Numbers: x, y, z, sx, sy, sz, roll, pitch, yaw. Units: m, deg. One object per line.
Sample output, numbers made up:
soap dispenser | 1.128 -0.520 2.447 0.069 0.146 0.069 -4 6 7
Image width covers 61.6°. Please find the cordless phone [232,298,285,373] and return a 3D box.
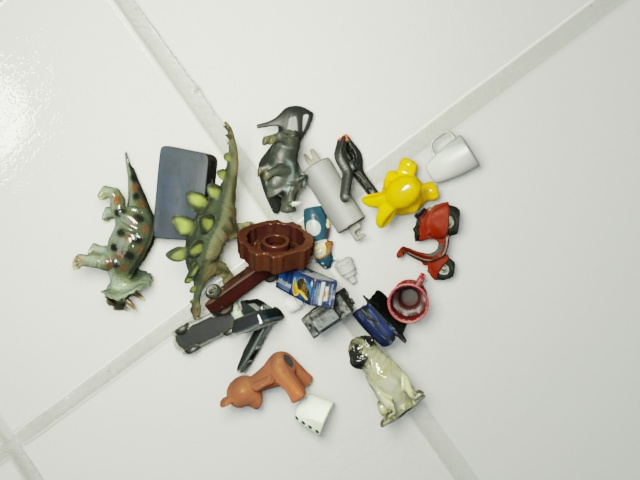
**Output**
cordless phone | -0.171 0.239 1.287 0.089 0.146 0.184 27 94 15

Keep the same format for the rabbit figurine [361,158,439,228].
rabbit figurine | 0.175 -0.107 1.198 0.162 0.173 0.122 -30 92 6

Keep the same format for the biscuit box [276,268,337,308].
biscuit box | -0.036 0.101 1.236 0.059 0.203 0.062 7 94 -27

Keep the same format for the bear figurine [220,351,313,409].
bear figurine | -0.135 0.362 1.304 0.196 0.120 0.132 -41 89 11

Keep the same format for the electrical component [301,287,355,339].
electrical component | 0.020 0.171 1.258 0.115 0.134 0.058 -37 88 11

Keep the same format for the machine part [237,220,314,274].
machine part | -0.104 0.015 1.247 0.179 0.179 0.056 10 120 9

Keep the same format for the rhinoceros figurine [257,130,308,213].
rhinoceros figurine | -0.083 -0.157 1.229 0.112 0.073 0.190 -1 97 -24

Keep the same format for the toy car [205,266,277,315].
toy car | -0.190 0.102 1.295 0.202 0.089 0.053 -36 51 -9

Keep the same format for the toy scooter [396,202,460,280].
toy scooter | 0.249 0.000 1.240 0.135 0.075 0.183 6 99 11

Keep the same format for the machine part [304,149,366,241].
machine part | 0.031 -0.105 1.271 0.079 0.079 0.243 -32 88 10

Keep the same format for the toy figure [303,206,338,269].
toy figure | -0.003 -0.004 1.295 0.064 0.058 0.154 -10 93 49

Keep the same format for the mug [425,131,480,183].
mug | 0.289 -0.185 1.220 0.107 0.081 0.109 -35 91 18

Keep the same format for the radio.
radio | -0.336 -0.112 1.340 0.131 0.073 0.229 7 96 9

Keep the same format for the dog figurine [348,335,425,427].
dog figurine | 0.143 0.319 1.258 0.121 0.172 0.191 -27 61 -19

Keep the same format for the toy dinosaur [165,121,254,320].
toy dinosaur | -0.247 -0.034 1.255 0.105 0.198 0.471 19 97 27

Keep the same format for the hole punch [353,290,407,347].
hole punch | 0.133 0.191 1.253 0.092 0.116 0.142 -42 85 18

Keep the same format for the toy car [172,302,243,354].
toy car | -0.282 0.223 1.356 0.202 0.056 0.073 -26 94 12

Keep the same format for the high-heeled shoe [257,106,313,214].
high-heeled shoe | -0.074 -0.195 1.304 0.145 0.086 0.248 -13 109 -18

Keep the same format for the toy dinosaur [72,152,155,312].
toy dinosaur | -0.483 -0.006 1.354 0.192 0.131 0.404 19 92 -3
